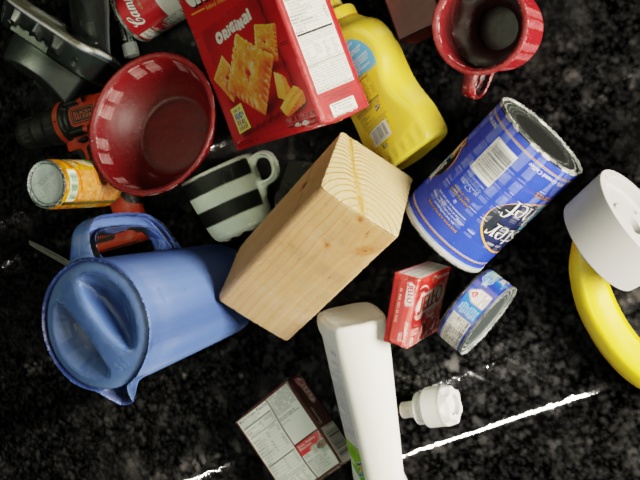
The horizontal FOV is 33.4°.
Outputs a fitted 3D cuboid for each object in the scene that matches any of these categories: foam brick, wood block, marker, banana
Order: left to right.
[{"bbox_3d":[-0.234,-0.273,1.246,0.020,0.020,0.121,-15,90,28],"label":"marker"},{"bbox_3d":[-0.008,0.001,1.083,0.090,0.090,0.206,33,133,-12],"label":"wood block"},{"bbox_3d":[0.096,-0.242,1.063,0.051,0.052,0.078,-20,87,28],"label":"foam brick"},{"bbox_3d":[0.293,0.085,1.019,0.070,0.037,0.198,-43,78,9],"label":"banana"}]

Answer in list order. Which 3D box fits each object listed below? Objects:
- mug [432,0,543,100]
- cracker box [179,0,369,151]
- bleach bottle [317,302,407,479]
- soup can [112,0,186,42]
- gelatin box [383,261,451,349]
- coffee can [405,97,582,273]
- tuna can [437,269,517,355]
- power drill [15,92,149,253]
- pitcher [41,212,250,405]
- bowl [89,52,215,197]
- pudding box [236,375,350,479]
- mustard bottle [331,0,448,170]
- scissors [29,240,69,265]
[{"bbox_3d":[0.162,-0.192,1.020,0.093,0.081,0.117,17,104,24],"label":"mug"},{"bbox_3d":[-0.059,-0.209,1.083,0.164,0.072,0.213,-8,107,54],"label":"cracker box"},{"bbox_3d":[0.053,0.199,1.132,0.068,0.103,0.251,-11,100,-8],"label":"bleach bottle"},{"bbox_3d":[-0.170,-0.273,1.187,0.102,0.068,0.068,-25,86,27],"label":"soup can"},{"bbox_3d":[0.099,0.064,1.083,0.030,0.089,0.073,16,104,25],"label":"gelatin box"},{"bbox_3d":[0.165,-0.052,1.026,0.103,0.102,0.140,49,115,13],"label":"coffee can"},{"bbox_3d":[0.155,0.071,1.058,0.034,0.086,0.086,40,113,18],"label":"tuna can"},{"bbox_3d":[-0.275,-0.078,1.272,0.185,0.057,0.187,-13,91,28],"label":"power drill"},{"bbox_3d":[-0.170,0.060,1.133,0.145,0.242,0.149,33,110,19],"label":"pitcher"},{"bbox_3d":[-0.174,-0.122,1.178,0.162,0.055,0.162,-5,79,24],"label":"bowl"},{"bbox_3d":[-0.029,0.222,1.200,0.090,0.039,0.113,-41,77,26],"label":"pudding box"},{"bbox_3d":[0.051,-0.167,1.087,0.191,0.058,0.096,61,147,8],"label":"mustard bottle"},{"bbox_3d":[-0.285,0.048,1.311,0.202,0.016,0.096,13,147,50],"label":"scissors"}]
